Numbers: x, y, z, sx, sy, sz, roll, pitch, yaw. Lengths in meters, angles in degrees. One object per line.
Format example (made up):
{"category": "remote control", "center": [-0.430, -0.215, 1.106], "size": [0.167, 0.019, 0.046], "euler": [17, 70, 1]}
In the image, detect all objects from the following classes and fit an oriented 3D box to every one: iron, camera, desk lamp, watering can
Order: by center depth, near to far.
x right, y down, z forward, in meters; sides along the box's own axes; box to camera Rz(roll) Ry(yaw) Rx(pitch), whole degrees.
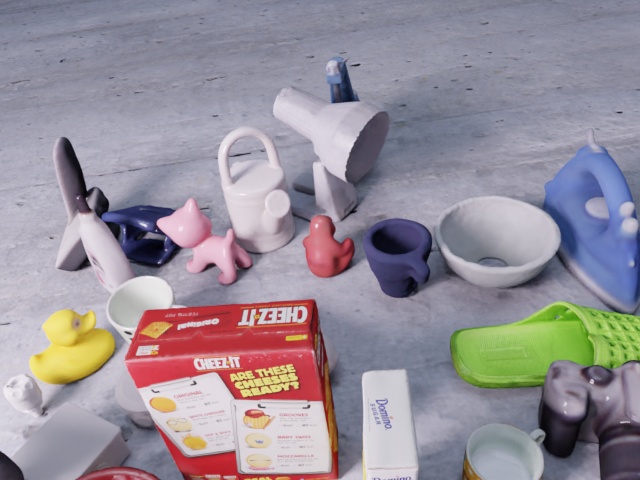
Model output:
{"category": "camera", "center": [0.289, 0.189, 0.549], "size": [0.143, 0.101, 0.137], "euler": [7, 41, 18]}
{"category": "iron", "center": [0.390, -0.036, 0.779], "size": [0.118, 0.142, 0.258], "euler": [-4, 39, 6]}
{"category": "watering can", "center": [-0.094, -0.081, 0.877], "size": [0.172, 0.194, 0.101], "euler": [23, 48, 33]}
{"category": "desk lamp", "center": [0.007, -0.132, 0.908], "size": [0.202, 0.214, 0.118], "euler": [20, 47, 31]}

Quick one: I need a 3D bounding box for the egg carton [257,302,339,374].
{"category": "egg carton", "center": [-0.056, 0.139, 0.697], "size": [0.149, 0.069, 0.107], "euler": [18, 45, 29]}

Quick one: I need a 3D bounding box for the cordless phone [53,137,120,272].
{"category": "cordless phone", "center": [-0.394, -0.057, 0.906], "size": [0.094, 0.185, 0.147], "euler": [-13, 39, -6]}

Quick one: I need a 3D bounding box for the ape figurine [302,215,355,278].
{"category": "ape figurine", "center": [0.008, 0.003, 0.837], "size": [0.077, 0.092, 0.076], "euler": [17, 45, 28]}

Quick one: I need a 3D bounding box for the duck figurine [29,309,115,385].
{"category": "duck figurine", "center": [-0.328, 0.130, 0.742], "size": [0.105, 0.086, 0.077], "euler": [-28, 42, -23]}

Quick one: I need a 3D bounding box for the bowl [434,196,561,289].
{"category": "bowl", "center": [0.242, 0.014, 0.796], "size": [0.167, 0.075, 0.167], "euler": [-5, 39, 4]}

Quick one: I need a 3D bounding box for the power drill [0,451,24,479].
{"category": "power drill", "center": [-0.317, 0.232, 0.515], "size": [0.229, 0.209, 0.076], "euler": [9, 42, 21]}

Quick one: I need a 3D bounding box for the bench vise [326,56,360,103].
{"category": "bench vise", "center": [0.030, -0.238, 1.030], "size": [0.121, 0.220, 0.207], "euler": [-11, 39, -3]}

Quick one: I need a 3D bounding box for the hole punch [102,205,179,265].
{"category": "hole punch", "center": [-0.279, -0.026, 0.923], "size": [0.108, 0.091, 0.101], "euler": [10, 42, 22]}

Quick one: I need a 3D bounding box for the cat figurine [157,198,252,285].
{"category": "cat figurine", "center": [-0.174, -0.006, 0.859], "size": [0.127, 0.118, 0.067], "euler": [13, 43, 25]}

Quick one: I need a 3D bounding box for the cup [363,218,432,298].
{"category": "cup", "center": [0.113, 0.039, 0.772], "size": [0.092, 0.095, 0.117], "euler": [-21, 40, -16]}

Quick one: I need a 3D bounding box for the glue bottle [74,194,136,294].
{"category": "glue bottle", "center": [-0.317, 0.005, 0.825], "size": [0.077, 0.173, 0.037], "euler": [24, 49, 34]}
